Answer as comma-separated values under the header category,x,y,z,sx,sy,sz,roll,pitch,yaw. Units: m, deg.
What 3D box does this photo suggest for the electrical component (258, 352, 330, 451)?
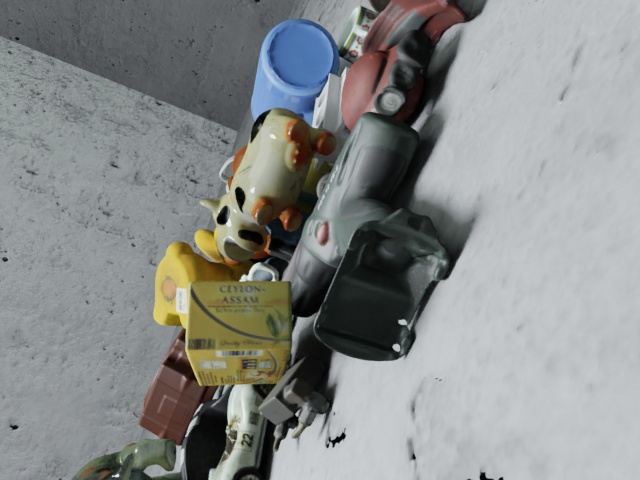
category,x,y,z,sx,sy,sz,roll,pitch,yaw
electrical component,-0.024,0.156,0.522,0.078,0.045,0.102,-45,-3,-43

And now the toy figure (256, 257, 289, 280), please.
category,x,y,z,sx,sy,sz,roll,pitch,yaw
toy figure,-0.085,0.088,0.795,0.064,0.058,0.154,-34,-20,-48

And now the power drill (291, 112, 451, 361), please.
category,x,y,z,sx,sy,sz,roll,pitch,yaw
power drill,0.030,0.014,0.462,0.207,0.086,0.231,-91,23,-70

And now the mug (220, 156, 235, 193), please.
category,x,y,z,sx,sy,sz,roll,pitch,yaw
mug,-0.121,-0.120,0.984,0.107,0.109,0.081,-46,22,28

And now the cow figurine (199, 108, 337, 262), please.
category,x,y,z,sx,sy,sz,roll,pitch,yaw
cow figurine,-0.073,-0.062,0.636,0.127,0.085,0.194,41,112,45

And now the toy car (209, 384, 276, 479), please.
category,x,y,z,sx,sy,sz,roll,pitch,yaw
toy car,-0.088,0.228,0.617,0.073,0.056,0.202,128,156,-51

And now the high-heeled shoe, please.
category,x,y,z,sx,sy,sz,roll,pitch,yaw
high-heeled shoe,-0.152,0.301,0.712,0.249,0.086,0.145,-84,18,-59

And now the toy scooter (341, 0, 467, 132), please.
category,x,y,z,sx,sy,sz,roll,pitch,yaw
toy scooter,0.084,-0.182,0.511,0.183,0.075,0.135,-66,15,-2

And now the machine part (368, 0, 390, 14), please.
category,x,y,z,sx,sy,sz,roll,pitch,yaw
machine part,0.090,-0.343,0.686,0.243,0.079,0.079,-92,26,-52

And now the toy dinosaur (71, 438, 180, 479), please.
category,x,y,z,sx,sy,sz,roll,pitch,yaw
toy dinosaur,-0.262,0.348,0.709,0.404,0.192,0.131,83,174,-48

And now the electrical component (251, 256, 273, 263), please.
category,x,y,z,sx,sy,sz,roll,pitch,yaw
electrical component,-0.092,-0.012,0.944,0.115,0.058,0.134,-55,21,39

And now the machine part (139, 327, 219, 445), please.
category,x,y,z,sx,sy,sz,roll,pitch,yaw
machine part,-0.210,0.220,0.901,0.200,0.087,0.201,-64,-3,23

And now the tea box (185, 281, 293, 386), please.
category,x,y,z,sx,sy,sz,roll,pitch,yaw
tea box,-0.081,0.101,0.551,0.169,0.098,0.068,110,159,-64

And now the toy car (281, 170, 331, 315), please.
category,x,y,z,sx,sy,sz,roll,pitch,yaw
toy car,-0.001,-0.002,0.617,0.202,0.053,0.089,-64,-4,15

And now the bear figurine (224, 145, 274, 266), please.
category,x,y,z,sx,sy,sz,roll,pitch,yaw
bear figurine,-0.077,-0.049,0.824,0.120,0.131,0.196,-20,64,27

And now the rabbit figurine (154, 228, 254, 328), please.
category,x,y,z,sx,sy,sz,roll,pitch,yaw
rabbit figurine,-0.167,0.059,0.850,0.122,0.173,0.162,-14,79,45

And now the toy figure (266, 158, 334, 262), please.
category,x,y,z,sx,sy,sz,roll,pitch,yaw
toy figure,-0.029,-0.062,0.718,0.082,0.089,0.180,-9,59,58
